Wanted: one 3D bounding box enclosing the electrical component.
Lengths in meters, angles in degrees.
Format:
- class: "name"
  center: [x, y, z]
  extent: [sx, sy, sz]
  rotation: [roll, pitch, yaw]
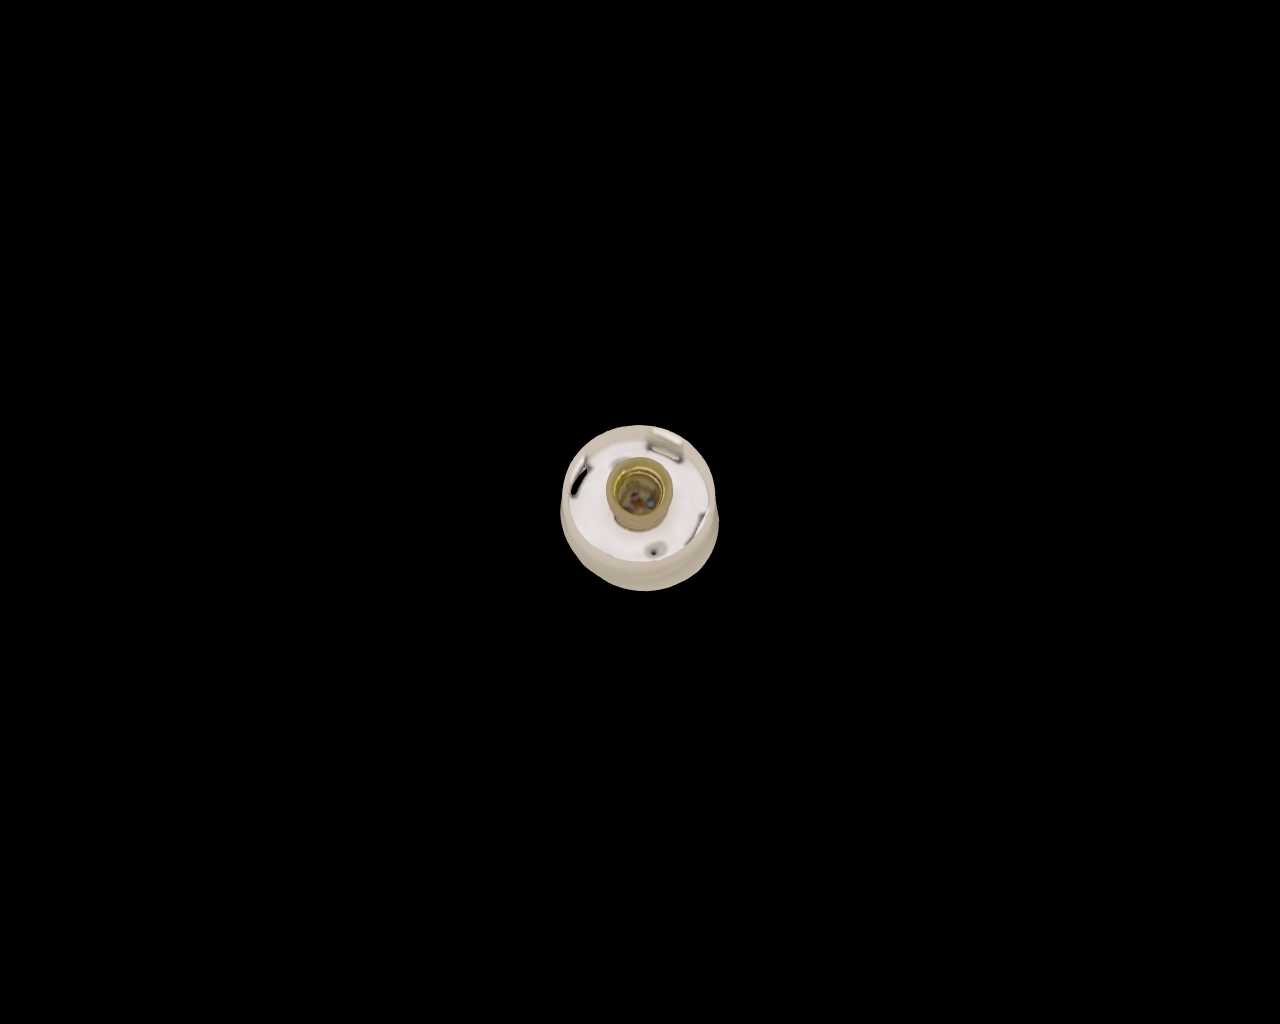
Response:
- class: "electrical component"
  center: [0.001, -0.003, 0.650]
  extent: [0.099, 0.099, 0.064]
  rotation: [0, -24, 0]
